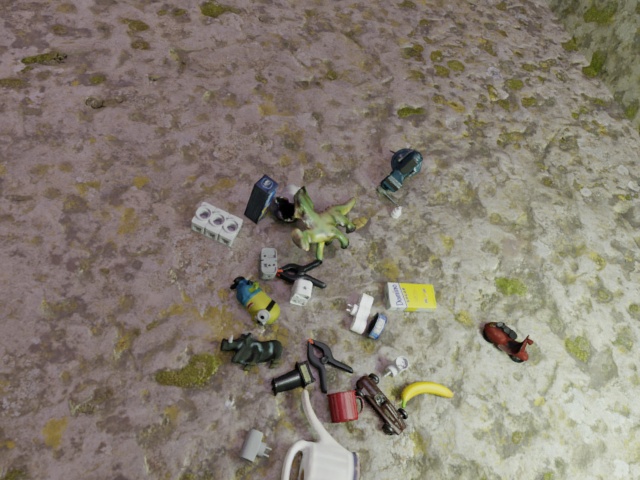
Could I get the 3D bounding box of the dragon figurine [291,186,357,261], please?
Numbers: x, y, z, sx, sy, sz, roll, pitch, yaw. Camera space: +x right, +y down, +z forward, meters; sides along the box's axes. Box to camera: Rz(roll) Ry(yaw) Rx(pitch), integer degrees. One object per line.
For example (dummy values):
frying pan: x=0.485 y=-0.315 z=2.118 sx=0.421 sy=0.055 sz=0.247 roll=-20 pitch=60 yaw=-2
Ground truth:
dragon figurine: x=0.005 y=-0.090 z=1.792 sx=0.239 sy=0.121 sz=0.420 roll=50 pitch=39 yaw=-26

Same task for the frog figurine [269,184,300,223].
frog figurine: x=-0.116 y=-0.136 z=1.863 sx=0.137 sy=0.120 sz=0.162 roll=3 pitch=24 yaw=-7

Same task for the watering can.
watering can: x=0.012 y=0.613 z=1.444 sx=0.224 sy=0.102 sz=0.355 roll=16 pitch=58 yaw=-10
